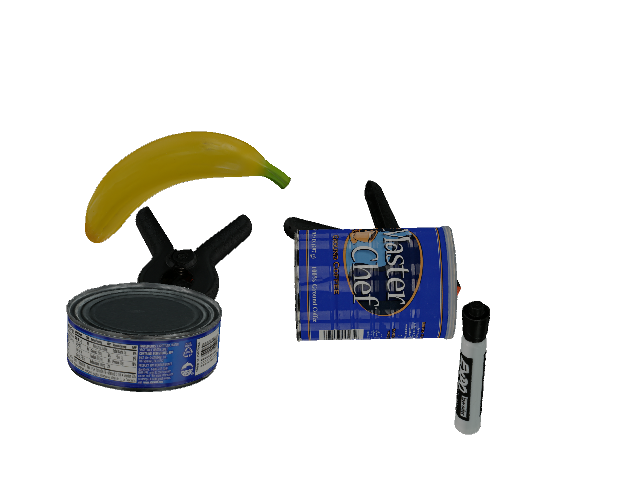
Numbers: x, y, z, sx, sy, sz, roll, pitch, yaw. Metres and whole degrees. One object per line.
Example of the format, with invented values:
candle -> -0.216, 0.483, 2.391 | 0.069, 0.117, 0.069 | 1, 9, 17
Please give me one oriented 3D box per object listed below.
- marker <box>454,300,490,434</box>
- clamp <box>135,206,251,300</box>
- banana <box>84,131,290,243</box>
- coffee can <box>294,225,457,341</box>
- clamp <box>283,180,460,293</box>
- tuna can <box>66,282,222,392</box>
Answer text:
marker -> 0.105, 0.089, 0.741 | 0.020, 0.121, 0.020 | -2, 40, 1
clamp -> -0.146, 0.023, 1.062 | 0.120, 0.039, 0.171 | 6, 38, 12
banana -> -0.123, -0.046, 0.841 | 0.198, 0.069, 0.037 | -14, 20, 29
coffee can -> 0.048, 0.039, 0.966 | 0.140, 0.103, 0.103 | -1, 0, 1
clamp -> 0.070, 0.011, 1.242 | 0.164, 0.036, 0.210 | -20, 51, -38
tuna can -> -0.099, 0.053, 0.597 | 0.086, 0.034, 0.086 | 4, 16, -1
